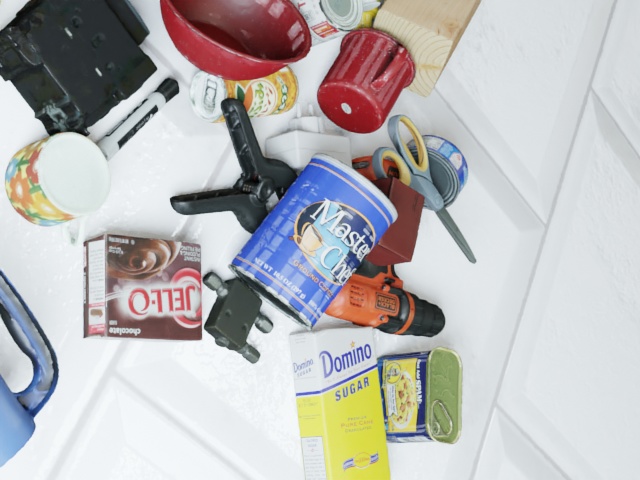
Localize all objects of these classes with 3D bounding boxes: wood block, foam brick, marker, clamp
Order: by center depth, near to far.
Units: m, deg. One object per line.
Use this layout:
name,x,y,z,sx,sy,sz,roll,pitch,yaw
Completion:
marker,-0.167,-0.114,0.987,0.020,0.020,0.121,56,47,-22
clamp,-0.073,-0.045,1.045,0.120,0.039,0.171,-53,133,-9
foam brick,0.068,-0.018,1.110,0.052,0.051,0.078,29,65,-36
wood block,0.133,-0.273,1.254,0.091,0.090,0.205,26,49,4

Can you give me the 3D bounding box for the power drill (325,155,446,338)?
power drill,0.077,0.011,1.187,0.184,0.057,0.187,17,69,-43

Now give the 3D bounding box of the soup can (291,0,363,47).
soup can,-0.014,-0.236,1.114,0.068,0.102,0.068,12,73,-44

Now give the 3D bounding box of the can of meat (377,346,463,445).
can of meat,0.104,0.171,1.159,0.057,0.084,0.102,18,68,-43

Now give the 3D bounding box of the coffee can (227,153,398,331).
coffee can,-0.007,0.001,1.031,0.102,0.103,0.140,43,79,-31

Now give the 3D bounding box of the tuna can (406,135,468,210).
tuna can,0.128,-0.079,1.240,0.086,0.086,0.033,59,44,-20

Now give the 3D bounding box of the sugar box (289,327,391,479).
sugar box,0.022,0.179,1.100,0.093,0.048,0.176,0,82,-46

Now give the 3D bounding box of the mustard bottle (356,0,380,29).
mustard bottle,0.040,-0.329,1.223,0.096,0.058,0.191,1,81,-38

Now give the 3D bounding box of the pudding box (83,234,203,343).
pudding box,-0.156,0.045,0.948,0.113,0.039,0.090,7,77,-45

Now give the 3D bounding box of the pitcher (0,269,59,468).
pitcher,-0.301,0.061,0.730,0.243,0.145,0.149,63,16,-11

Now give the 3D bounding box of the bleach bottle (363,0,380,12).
bleach bottle,0.009,-0.369,1.156,0.102,0.068,0.251,-15,88,-13

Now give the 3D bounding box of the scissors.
scissors,0.114,-0.041,1.182,0.096,0.016,0.202,-38,110,-41

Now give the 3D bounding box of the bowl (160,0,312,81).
bowl,-0.090,-0.202,1.018,0.162,0.055,0.162,22,37,-18

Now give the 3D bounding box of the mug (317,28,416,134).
mug,0.054,-0.174,1.166,0.093,0.117,0.081,41,59,-19
